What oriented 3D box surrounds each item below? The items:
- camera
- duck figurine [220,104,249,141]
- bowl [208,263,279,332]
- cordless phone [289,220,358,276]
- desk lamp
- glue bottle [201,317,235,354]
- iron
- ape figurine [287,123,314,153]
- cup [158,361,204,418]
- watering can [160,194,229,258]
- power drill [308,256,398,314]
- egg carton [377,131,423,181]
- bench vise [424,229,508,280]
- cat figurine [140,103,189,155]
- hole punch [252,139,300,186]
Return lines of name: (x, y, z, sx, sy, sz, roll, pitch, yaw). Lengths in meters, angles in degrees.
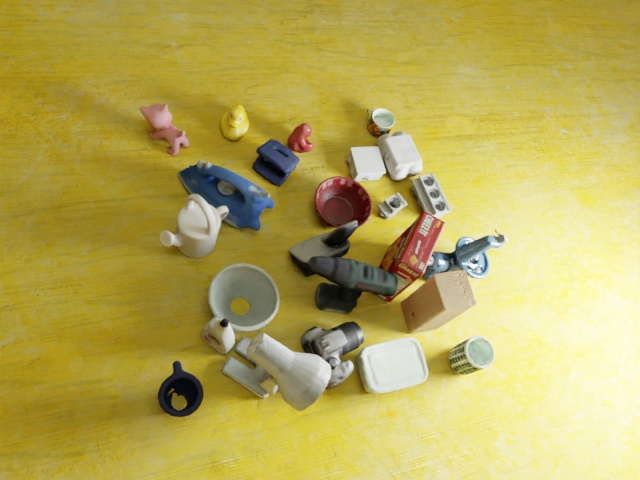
camera: (0.045, 0.258, 1.359, 0.137, 0.100, 0.143, -22, 74, -25)
duck figurine: (-0.228, -0.334, 1.558, 0.077, 0.086, 0.104, 16, 62, -10)
bowl: (-0.184, 0.144, 1.356, 0.168, 0.074, 0.167, 7, 64, -14)
cordless phone: (0.013, 0.005, 1.418, 0.148, 0.185, 0.094, -26, 75, -26)
desk lamp: (-0.096, 0.281, 1.240, 0.203, 0.213, 0.118, 32, 61, -1)
glue bottle: (-0.219, 0.201, 1.262, 0.078, 0.173, 0.037, 36, 61, 2)
iron: (-0.238, -0.135, 1.431, 0.258, 0.141, 0.119, 29, 61, -3)
ape figurine: (-0.048, -0.290, 1.590, 0.076, 0.092, 0.078, -5, 67, -19)
cup: (-0.301, 0.324, 1.224, 0.092, 0.095, 0.117, -7, 68, -20)
watering can: (-0.288, -0.034, 1.338, 0.101, 0.194, 0.173, 32, 61, 0)
power drill: (0.059, 0.107, 1.372, 0.230, 0.208, 0.075, 9, 64, -13)
egg carton: (0.230, -0.247, 1.669, 0.107, 0.069, 0.150, -15, 71, -23)
bench vise: (0.378, 0.050, 1.491, 0.208, 0.219, 0.121, -20, 73, -24)
cat figurine: (-0.397, -0.298, 1.470, 0.128, 0.117, 0.067, 38, 61, 2)
hole punch: (-0.116, -0.221, 1.537, 0.108, 0.091, 0.101, 35, 61, 1)
